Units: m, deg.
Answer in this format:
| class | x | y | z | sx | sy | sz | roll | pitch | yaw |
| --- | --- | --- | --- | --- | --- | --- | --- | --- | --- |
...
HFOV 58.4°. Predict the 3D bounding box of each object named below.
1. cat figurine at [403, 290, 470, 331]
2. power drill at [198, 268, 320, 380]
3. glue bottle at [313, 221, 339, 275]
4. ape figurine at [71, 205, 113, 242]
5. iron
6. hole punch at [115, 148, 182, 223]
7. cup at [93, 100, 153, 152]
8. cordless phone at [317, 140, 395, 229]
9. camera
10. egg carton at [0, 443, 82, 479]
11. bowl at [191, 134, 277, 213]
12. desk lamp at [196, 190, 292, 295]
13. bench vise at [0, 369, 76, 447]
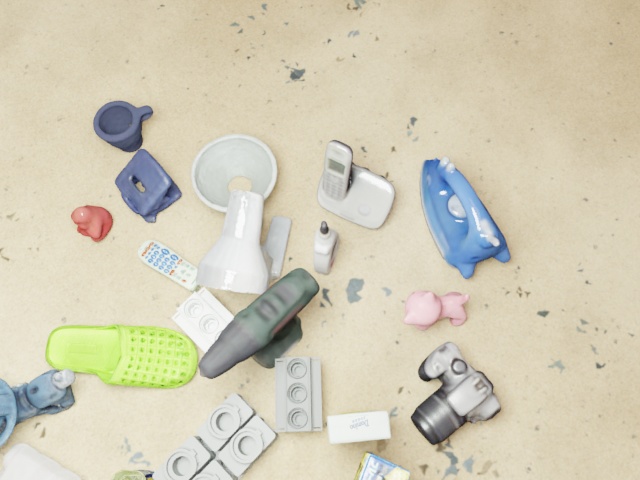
| class | x | y | z | sx | sy | sz | roll | pitch | yaw |
| --- | --- | --- | --- | --- | --- | --- | --- | --- | --- |
| cat figurine | 0.201 | 0.116 | 1.002 | 0.128 | 0.118 | 0.067 | -11 | 71 | -2 |
| power drill | -0.091 | 0.152 | 0.952 | 0.075 | 0.208 | 0.230 | 41 | 77 | 15 |
| glue bottle | 0.009 | 0.004 | 1.019 | 0.037 | 0.173 | 0.078 | 13 | 72 | 7 |
| ape figurine | -0.442 | -0.038 | 1.093 | 0.076 | 0.092 | 0.077 | -27 | 72 | -7 |
| iron | 0.256 | -0.068 | 1.051 | 0.118 | 0.141 | 0.258 | -23 | 71 | -6 |
| hole punch | -0.339 | -0.105 | 1.112 | 0.101 | 0.091 | 0.108 | -40 | 74 | -11 |
| cup | -0.383 | -0.225 | 1.154 | 0.118 | 0.095 | 0.091 | -26 | 72 | -7 |
| cordless phone | 0.067 | -0.106 | 1.048 | 0.147 | 0.185 | 0.094 | 23 | 73 | 10 |
| camera | 0.211 | 0.264 | 0.959 | 0.137 | 0.101 | 0.143 | -37 | 73 | -10 |
| egg carton | -0.472 | 0.414 | 0.949 | 0.150 | 0.069 | 0.107 | 24 | 73 | 10 |
| bowl | -0.162 | -0.119 | 1.120 | 0.167 | 0.075 | 0.167 | -1 | 71 | 2 |
| desk lamp | -0.129 | 0.013 | 0.999 | 0.118 | 0.213 | 0.203 | 9 | 71 | 5 |
| bench vise | -0.518 | 0.254 | 0.926 | 0.207 | 0.220 | 0.121 | -43 | 74 | -12 |
